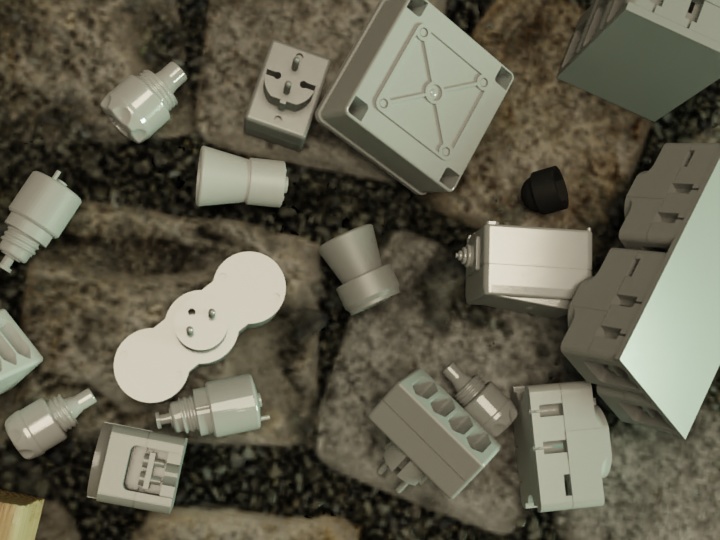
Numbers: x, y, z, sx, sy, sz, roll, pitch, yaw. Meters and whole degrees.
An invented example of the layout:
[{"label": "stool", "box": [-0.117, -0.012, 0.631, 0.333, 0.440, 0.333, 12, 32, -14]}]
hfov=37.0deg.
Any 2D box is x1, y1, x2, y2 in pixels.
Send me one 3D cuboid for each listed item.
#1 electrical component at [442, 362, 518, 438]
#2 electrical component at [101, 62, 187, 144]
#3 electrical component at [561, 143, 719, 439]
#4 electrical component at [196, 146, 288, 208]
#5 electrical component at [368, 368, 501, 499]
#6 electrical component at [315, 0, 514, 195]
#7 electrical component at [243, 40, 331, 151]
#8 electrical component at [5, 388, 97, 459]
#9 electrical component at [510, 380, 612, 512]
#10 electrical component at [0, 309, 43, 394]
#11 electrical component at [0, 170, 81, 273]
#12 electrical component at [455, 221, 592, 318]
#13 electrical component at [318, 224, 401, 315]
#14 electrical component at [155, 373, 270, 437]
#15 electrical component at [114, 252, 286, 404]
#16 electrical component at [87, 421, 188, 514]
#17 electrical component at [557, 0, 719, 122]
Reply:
[{"label": "electrical component", "box": [0.085, 0.094, 0.793, 0.035, 0.035, 0.061, -42, 87, -12]}, {"label": "electrical component", "box": [-0.155, -0.126, 0.788, 0.043, 0.043, 0.062, 44, 77, 0]}, {"label": "electrical component", "box": [0.225, 0.011, 0.779, 0.105, 0.060, 0.186, 45, 67, -35]}, {"label": "electrical component", "box": [-0.086, -0.066, 0.790, 0.065, 0.044, 0.044, 5, 81, -12]}, {"label": "electrical component", "box": [0.042, 0.128, 0.772, 0.083, 0.047, 0.075, 44, 112, 11]}, {"label": "electrical component", "box": [0.041, -0.128, 0.792, 0.109, 0.056, 0.108, 34, 77, -25]}, {"label": "electrical component", "box": [-0.052, -0.133, 0.786, 0.047, 0.076, 0.065, 19, 79, -5]}, {"label": "electrical component", "box": [-0.213, 0.103, 0.749, 0.061, 0.035, 0.035, -31, 87, -14]}, {"label": "electrical component", "box": [0.148, 0.128, 0.788, 0.056, 0.050, 0.089, -4, 83, -9]}, {"label": "electrical component", "box": [-0.271, 0.072, 0.734, 0.077, 0.066, 0.047, -39, 88, 17]}, {"label": "electrical component", "box": [-0.232, -0.034, 0.764, 0.040, 0.040, 0.078, 31, 78, -2]}, {"label": "electrical component", "box": [0.118, 0.001, 0.797, 0.096, 0.061, 0.061, 3, 81, -8]}, {"label": "electrical component", "box": [0.000, 0.000, 0.790, 0.045, 0.045, 0.055, -24, 86, -11]}, {"label": "electrical component", "box": [-0.105, 0.099, 0.762, 0.078, 0.040, 0.040, -10, 83, -9]}, {"label": "electrical component", "box": [-0.111, 0.039, 0.753, 0.138, 0.073, 0.052, -39, 88, -12]}, {"label": "electrical component", "box": [-0.150, 0.132, 0.725, 0.056, 0.089, 0.050, 12, 79, -6]}, {"label": "electrical component", "box": [0.218, -0.174, 0.793, 0.089, 0.150, 0.061, 23, 80, -4]}]
